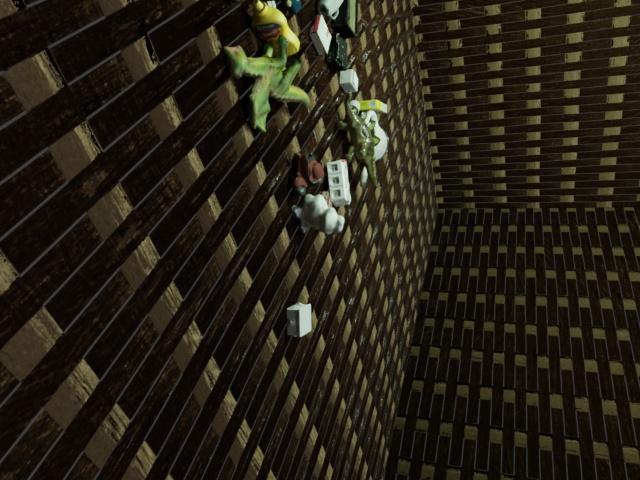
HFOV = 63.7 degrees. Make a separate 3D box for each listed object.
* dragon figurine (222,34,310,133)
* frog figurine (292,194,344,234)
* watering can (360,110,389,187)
[{"bbox_3d":[-0.142,-0.413,1.443,0.246,0.123,0.403,-65,149,-15],"label":"dragon figurine"},{"bbox_3d":[0.005,-0.084,1.673,0.125,0.159,0.135,-56,140,-57],"label":"frog figurine"},{"bbox_3d":[0.229,-0.402,2.319,0.224,0.104,0.348,6,89,-65],"label":"watering can"}]
